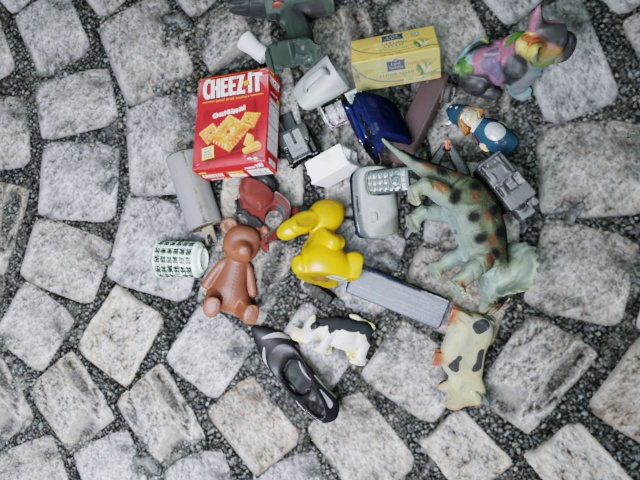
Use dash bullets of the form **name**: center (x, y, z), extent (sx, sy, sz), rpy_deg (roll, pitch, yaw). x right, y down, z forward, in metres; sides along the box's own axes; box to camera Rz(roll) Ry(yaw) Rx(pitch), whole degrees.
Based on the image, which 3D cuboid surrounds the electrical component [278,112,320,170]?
- **electrical component**: center (-0.052, -0.216, 1.132), extent (0.075, 0.048, 0.119), rpy_deg (-22, 87, 9)

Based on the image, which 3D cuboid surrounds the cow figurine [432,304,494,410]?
- **cow figurine**: center (0.286, 0.238, 1.051), extent (0.127, 0.085, 0.194), rpy_deg (19, 92, 16)

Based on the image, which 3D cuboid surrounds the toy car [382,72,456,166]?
- **toy car**: center (0.201, -0.243, 1.083), extent (0.089, 0.053, 0.202), rpy_deg (26, 93, 30)

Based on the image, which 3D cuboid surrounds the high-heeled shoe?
- **high-heeled shoe**: center (-0.061, 0.268, 1.080), extent (0.249, 0.145, 0.086), rpy_deg (38, 95, 7)

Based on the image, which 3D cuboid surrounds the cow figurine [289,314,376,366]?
- **cow figurine**: center (0.025, 0.189, 1.104), extent (0.167, 0.068, 0.098), rpy_deg (18, 87, 7)

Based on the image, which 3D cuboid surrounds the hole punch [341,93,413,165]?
- **hole punch**: center (0.110, -0.224, 1.038), extent (0.092, 0.115, 0.142), rpy_deg (-26, 65, 20)

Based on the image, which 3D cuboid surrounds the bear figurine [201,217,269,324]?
- **bear figurine**: center (-0.169, 0.059, 1.116), extent (0.120, 0.132, 0.195), rpy_deg (17, 97, -20)

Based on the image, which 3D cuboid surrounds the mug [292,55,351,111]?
- **mug**: center (-0.004, -0.313, 1.099), extent (0.107, 0.109, 0.081), rpy_deg (-35, 92, 21)

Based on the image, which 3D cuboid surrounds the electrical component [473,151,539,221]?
- **electrical component**: center (0.355, -0.098, 1.022), extent (0.058, 0.115, 0.134), rpy_deg (-38, 81, 10)

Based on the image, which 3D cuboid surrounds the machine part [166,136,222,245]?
- **machine part**: center (-0.271, -0.105, 1.156), extent (0.079, 0.079, 0.243), rpy_deg (-20, 87, 10)

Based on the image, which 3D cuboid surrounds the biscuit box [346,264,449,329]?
- **biscuit box**: center (0.155, 0.110, 1.085), extent (0.203, 0.059, 0.062), rpy_deg (22, 95, 9)

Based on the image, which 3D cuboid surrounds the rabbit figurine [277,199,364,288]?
- **rabbit figurine**: center (-0.002, -0.003, 1.067), extent (0.162, 0.122, 0.173), rpy_deg (16, 71, -21)

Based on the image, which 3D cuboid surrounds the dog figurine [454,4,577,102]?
- **dog figurine**: center (0.348, -0.337, 0.974), extent (0.192, 0.219, 0.108), rpy_deg (7, 87, 9)

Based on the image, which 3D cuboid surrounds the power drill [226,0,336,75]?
- **power drill**: center (-0.079, -0.437, 1.099), extent (0.232, 0.085, 0.207), rpy_deg (-8, 55, 4)

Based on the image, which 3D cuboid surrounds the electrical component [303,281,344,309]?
- **electrical component**: center (0.008, 0.113, 1.109), extent (0.094, 0.063, 0.021), rpy_deg (36, 96, 8)

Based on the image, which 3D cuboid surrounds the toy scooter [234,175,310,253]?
- **toy scooter**: center (-0.109, -0.049, 1.110), extent (0.184, 0.075, 0.135), rpy_deg (35, 67, 5)

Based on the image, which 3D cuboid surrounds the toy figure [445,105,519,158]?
- **toy figure**: center (0.318, -0.223, 1.061), extent (0.154, 0.057, 0.064), rpy_deg (38, 58, 10)

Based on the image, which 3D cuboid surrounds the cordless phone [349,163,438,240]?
- **cordless phone**: center (0.156, -0.079, 1.066), extent (0.184, 0.088, 0.146), rpy_deg (-6, 88, 14)

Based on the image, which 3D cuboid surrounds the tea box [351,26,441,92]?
- **tea box**: center (0.149, -0.358, 1.064), extent (0.170, 0.068, 0.098), rpy_deg (-9, 46, 10)

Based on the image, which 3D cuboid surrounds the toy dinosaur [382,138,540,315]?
- **toy dinosaur**: center (0.274, -0.034, 0.995), extent (0.192, 0.131, 0.404), rpy_deg (-24, 96, -14)
